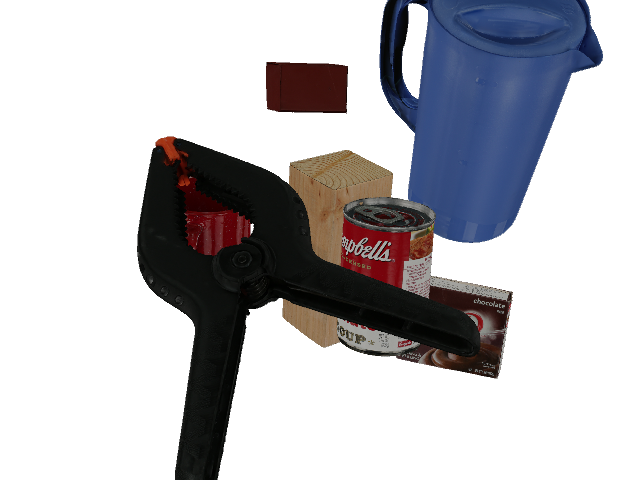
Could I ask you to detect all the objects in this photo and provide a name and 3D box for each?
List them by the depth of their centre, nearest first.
[{"bbox_3d":[-0.027,0.019,0.560,0.164,0.210,0.036,-22,-33,-8],"label":"clamp"},{"bbox_3d":[0.047,0.026,0.793,0.068,0.102,0.068,3,21,-1],"label":"soup can"},{"bbox_3d":[-0.105,-0.002,0.948,0.093,0.081,0.117,5,27,2],"label":"mug"},{"bbox_3d":[0.136,-0.118,0.951,0.144,0.149,0.243,-11,-40,-15],"label":"pitcher"},{"bbox_3d":[0.140,0.089,1.127,0.113,0.090,0.039,10,21,11],"label":"pudding box"},{"bbox_3d":[-0.015,-0.164,1.145,0.078,0.051,0.053,-1,12,-18],"label":"foam brick"},{"bbox_3d":[0.017,0.009,1.269,0.090,0.206,0.090,-16,32,-33],"label":"wood block"}]
